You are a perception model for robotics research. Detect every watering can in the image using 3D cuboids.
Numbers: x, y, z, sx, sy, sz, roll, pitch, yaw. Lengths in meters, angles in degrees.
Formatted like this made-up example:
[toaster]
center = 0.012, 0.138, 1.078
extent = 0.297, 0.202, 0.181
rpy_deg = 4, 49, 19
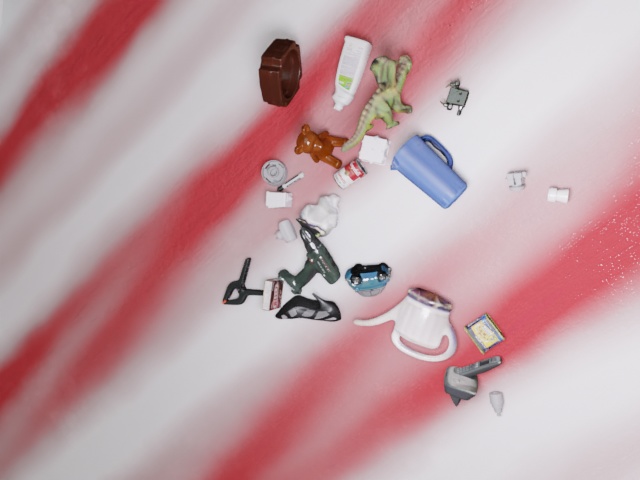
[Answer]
[watering can]
center = 0.293, 0.261, 1.706
extent = 0.349, 0.104, 0.223
rpy_deg = 21, 97, 20

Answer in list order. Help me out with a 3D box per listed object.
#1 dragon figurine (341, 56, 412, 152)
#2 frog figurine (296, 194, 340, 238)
[dragon figurine]
center = 0.186, -0.471, 1.661
extent = 0.123, 0.417, 0.237
rpy_deg = 19, 137, 35
[frog figurine]
center = 0.006, -0.093, 1.846
extent = 0.138, 0.120, 0.162
rpy_deg = 20, 62, 29
